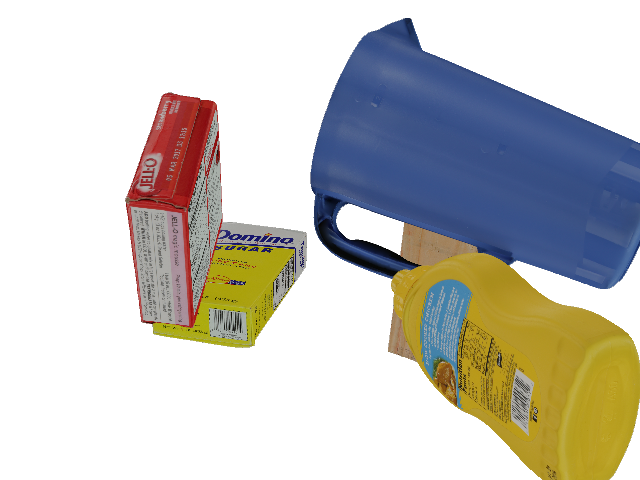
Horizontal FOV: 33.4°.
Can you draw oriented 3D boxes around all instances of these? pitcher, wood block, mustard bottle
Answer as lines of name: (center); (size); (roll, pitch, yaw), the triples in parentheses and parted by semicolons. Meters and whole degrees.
pitcher: (0.119, -0.045, 0.794); (0.243, 0.149, 0.144); (23, 44, 11)
wood block: (0.145, 0.033, 1.210); (0.090, 0.206, 0.090); (17, 26, 25)
mustard bottle: (0.100, 0.061, 0.631); (0.058, 0.096, 0.192); (-13, 27, -27)

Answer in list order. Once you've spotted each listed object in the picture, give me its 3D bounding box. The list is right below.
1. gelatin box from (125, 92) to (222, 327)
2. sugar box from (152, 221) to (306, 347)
gelatin box: (-0.069, -0.014, 0.513); (0.030, 0.073, 0.089); (7, -42, 3)
sugar box: (-0.079, 0.035, 0.983); (0.093, 0.048, 0.176); (7, 27, 12)
